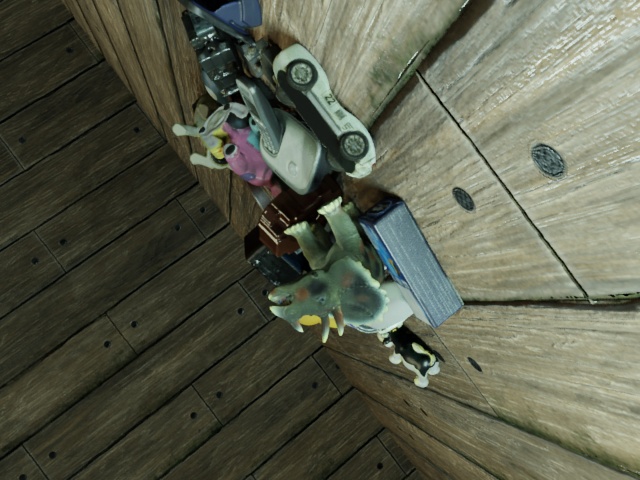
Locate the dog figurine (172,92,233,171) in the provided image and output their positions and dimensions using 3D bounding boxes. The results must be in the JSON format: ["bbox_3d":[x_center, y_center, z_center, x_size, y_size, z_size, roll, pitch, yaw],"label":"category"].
[{"bbox_3d":[-0.228,-0.250,1.224,0.172,0.121,0.191,63,-162,-21],"label":"dog figurine"}]

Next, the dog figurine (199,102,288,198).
[{"bbox_3d":[-0.109,-0.147,1.033,0.192,0.108,0.219,35,172,43],"label":"dog figurine"}]

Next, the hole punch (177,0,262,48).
[{"bbox_3d":[-0.138,-0.346,0.744,0.142,0.092,0.115,43,-165,30],"label":"hole punch"}]

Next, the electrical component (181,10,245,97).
[{"bbox_3d":[-0.174,-0.318,0.881,0.134,0.058,0.115,58,-172,-70],"label":"electrical component"}]

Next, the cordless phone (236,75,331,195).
[{"bbox_3d":[-0.057,-0.170,0.835,0.147,0.089,0.184,46,173,32],"label":"cordless phone"}]

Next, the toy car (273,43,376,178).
[{"bbox_3d":[0.007,-0.170,0.732,0.201,0.056,0.073,52,162,-4],"label":"toy car"}]

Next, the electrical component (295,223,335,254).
[{"bbox_3d":[-0.002,-0.003,1.087,0.075,0.119,0.047,41,163,36],"label":"electrical component"}]

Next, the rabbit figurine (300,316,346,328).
[{"bbox_3d":[0.015,0.163,1.371,0.163,0.173,0.121,42,161,57],"label":"rabbit figurine"}]

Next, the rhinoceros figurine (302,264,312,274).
[{"bbox_3d":[0.024,0.066,1.166,0.190,0.112,0.073,-111,31,-57],"label":"rhinoceros figurine"}]

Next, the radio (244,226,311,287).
[{"bbox_3d":[-0.072,0.067,1.249,0.229,0.073,0.131,42,-166,-22],"label":"radio"}]

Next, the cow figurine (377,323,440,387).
[{"bbox_3d":[0.186,0.232,1.173,0.168,0.068,0.098,40,158,34],"label":"cow figurine"}]

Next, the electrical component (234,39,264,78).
[{"bbox_3d":[-0.114,-0.300,0.880,0.063,0.021,0.094,62,173,-35],"label":"electrical component"}]

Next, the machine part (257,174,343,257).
[{"bbox_3d":[-0.033,-0.044,0.971,0.056,0.179,0.179,46,167,15],"label":"machine part"}]

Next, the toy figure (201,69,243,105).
[{"bbox_3d":[-0.192,-0.298,1.117,0.154,0.058,0.064,62,-157,-43],"label":"toy figure"}]

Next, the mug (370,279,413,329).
[{"bbox_3d":[0.140,0.114,0.968,0.109,0.081,0.107,20,150,-23],"label":"mug"}]

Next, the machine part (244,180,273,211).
[{"bbox_3d":[-0.089,-0.102,1.212,0.201,0.087,0.201,50,166,13],"label":"machine part"}]

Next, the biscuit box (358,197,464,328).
[{"bbox_3d":[0.136,0.033,0.805,0.202,0.063,0.059,58,168,-20],"label":"biscuit box"}]

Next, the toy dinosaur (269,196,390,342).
[{"bbox_3d":[0.048,0.037,0.867,0.192,0.131,0.405,63,-162,3],"label":"toy dinosaur"}]

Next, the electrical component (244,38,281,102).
[{"bbox_3d":[-0.072,-0.255,0.806,0.102,0.045,0.078,54,167,-3],"label":"electrical component"}]
